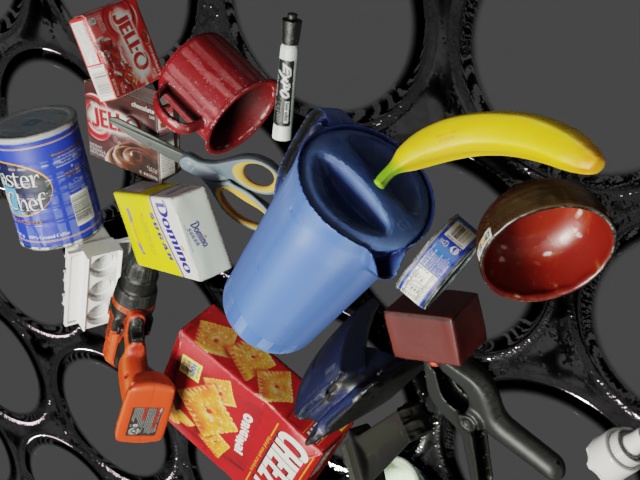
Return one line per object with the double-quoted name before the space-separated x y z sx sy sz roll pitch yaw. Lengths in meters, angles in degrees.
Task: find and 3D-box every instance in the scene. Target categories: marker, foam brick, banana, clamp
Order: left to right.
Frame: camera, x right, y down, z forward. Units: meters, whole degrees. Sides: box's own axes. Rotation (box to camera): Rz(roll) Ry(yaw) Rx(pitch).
"marker" -0.030 -0.151 0.989 0.020 0.020 0.121 22 120 29
"foam brick" 0.109 0.080 1.007 0.078 0.052 0.051 4 118 40
"clamp" 0.162 0.172 1.030 0.120 0.039 0.171 -17 107 45
"banana" 0.140 -0.075 0.873 0.198 0.069 0.037 -4 154 34

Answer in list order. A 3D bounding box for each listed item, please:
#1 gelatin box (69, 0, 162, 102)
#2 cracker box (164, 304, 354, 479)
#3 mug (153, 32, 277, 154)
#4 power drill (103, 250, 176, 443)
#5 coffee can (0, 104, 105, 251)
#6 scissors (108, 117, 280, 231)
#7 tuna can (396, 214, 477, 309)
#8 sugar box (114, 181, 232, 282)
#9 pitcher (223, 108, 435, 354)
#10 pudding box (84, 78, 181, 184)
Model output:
"gelatin box" -0.205 -0.194 1.082 0.030 0.073 0.089 -3 114 40
"cracker box" -0.086 0.202 1.239 0.214 0.072 0.164 40 136 13
"mug" -0.107 -0.137 1.008 0.081 0.117 0.093 45 144 15
"power drill" -0.210 0.125 1.240 0.188 0.057 0.185 -108 28 -47
"coffee can" -0.315 -0.073 1.234 0.103 0.102 0.140 12 124 35
"scissors" -0.117 -0.086 1.088 0.201 0.016 0.096 40 129 -7
"tuna can" 0.107 0.020 0.945 0.034 0.086 0.086 41 136 10
"sugar box" -0.161 -0.012 1.140 0.176 0.048 0.093 10 121 62
"pitcher" -0.007 0.001 1.014 0.145 0.149 0.243 35 139 -3
"pudding box" -0.202 -0.122 1.151 0.114 0.039 0.090 21 127 28
